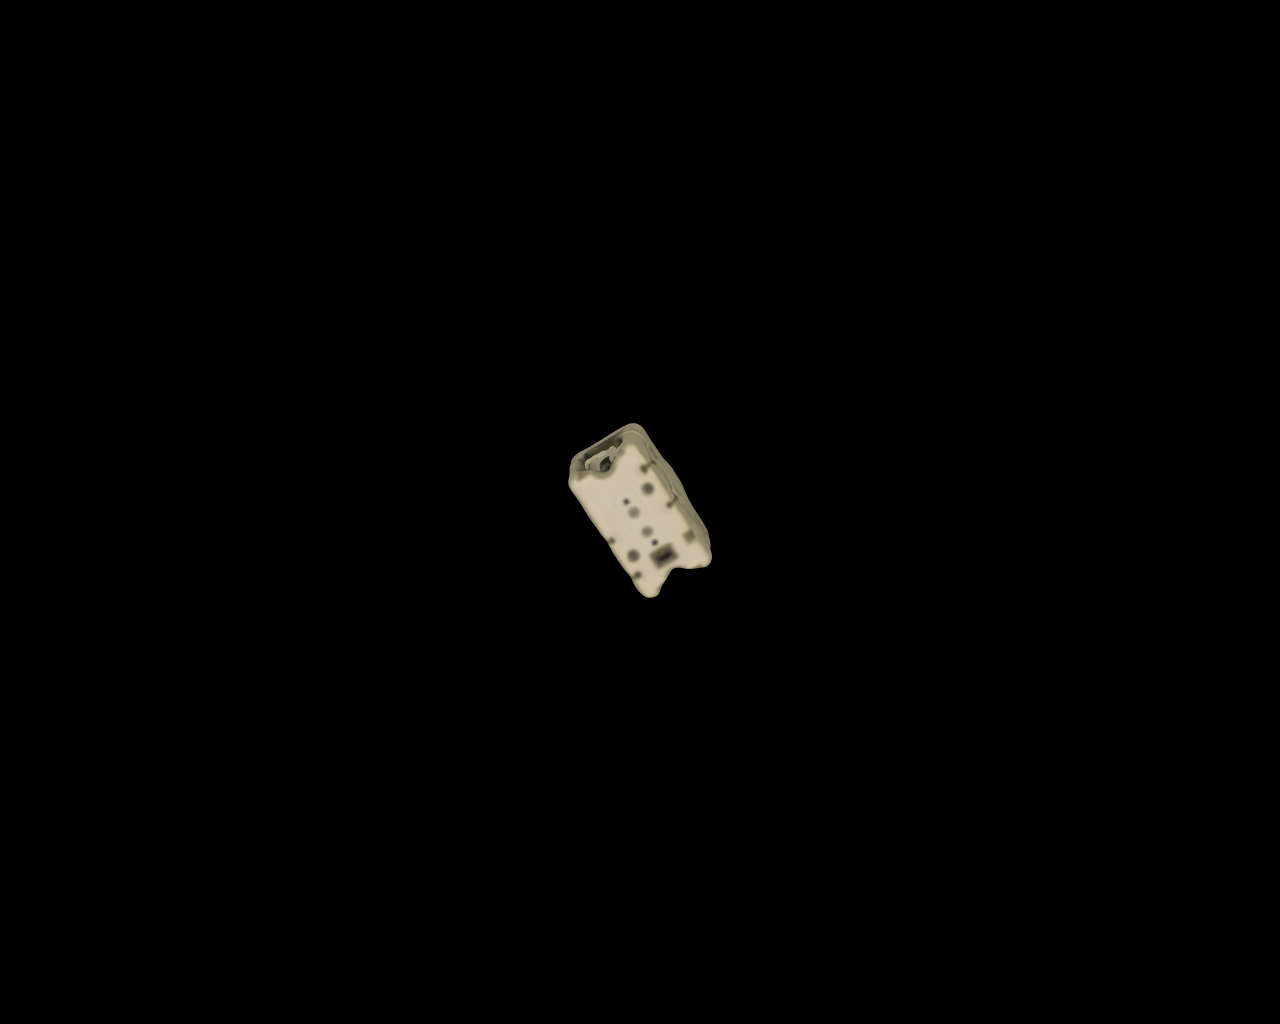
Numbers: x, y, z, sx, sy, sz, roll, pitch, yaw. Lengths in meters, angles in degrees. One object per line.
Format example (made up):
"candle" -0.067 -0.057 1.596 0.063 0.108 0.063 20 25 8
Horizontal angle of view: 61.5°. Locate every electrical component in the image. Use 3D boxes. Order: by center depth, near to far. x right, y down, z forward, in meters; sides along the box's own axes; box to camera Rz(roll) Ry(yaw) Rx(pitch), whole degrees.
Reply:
"electrical component" 0.001 -0.003 0.650 0.050 0.089 0.056 -30 16 9
